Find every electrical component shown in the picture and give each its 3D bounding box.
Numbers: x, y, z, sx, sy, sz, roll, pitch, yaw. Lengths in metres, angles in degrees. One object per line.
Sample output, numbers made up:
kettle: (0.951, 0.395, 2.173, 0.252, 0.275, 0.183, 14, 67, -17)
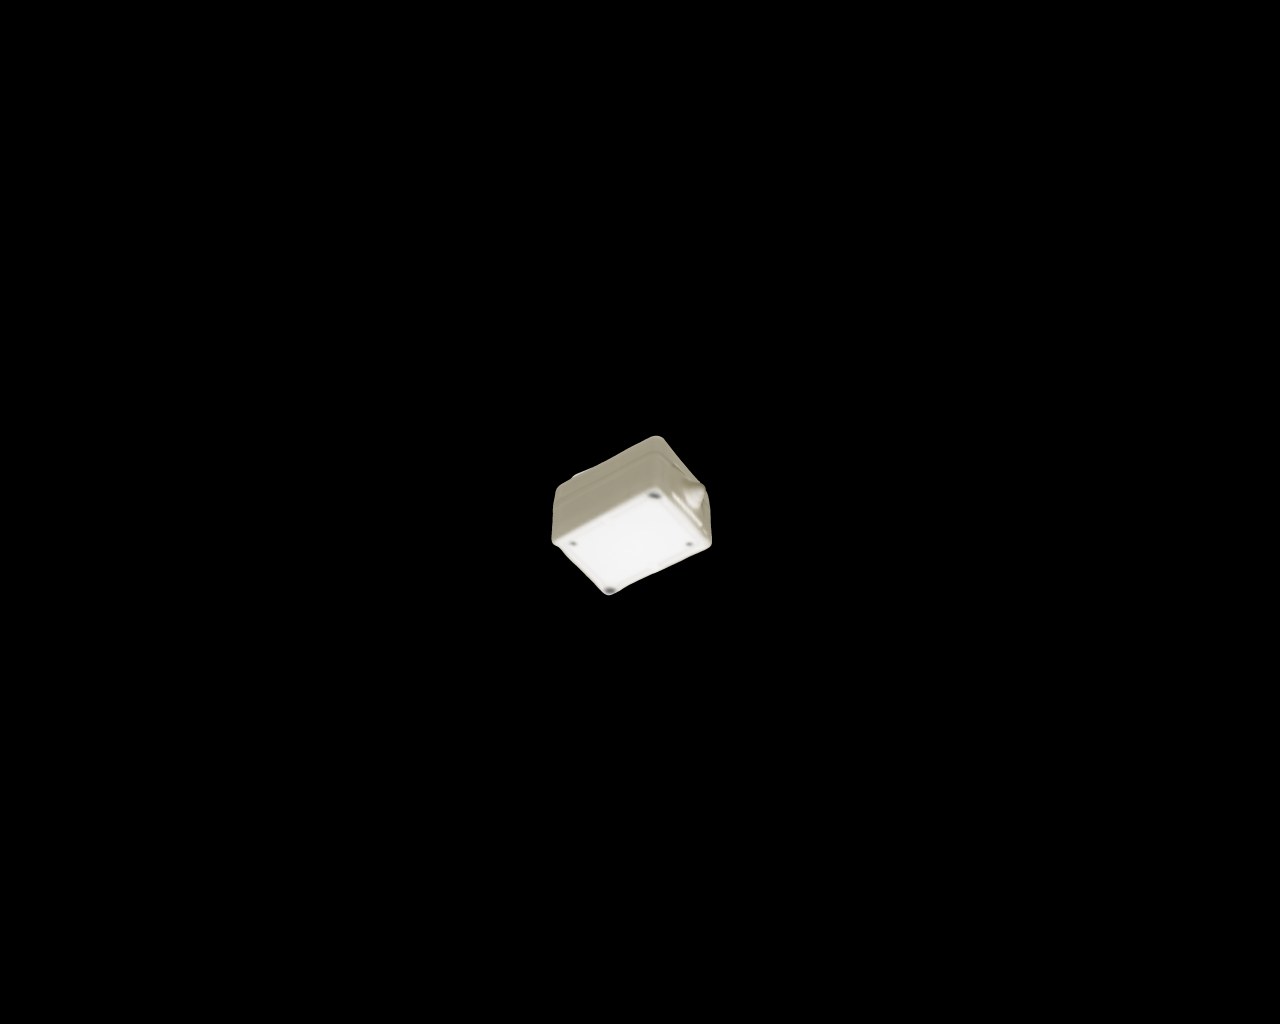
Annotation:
electrical component: (0.001, -0.003, 0.650, 0.096, 0.061, 0.061, -27, -53, 22)
